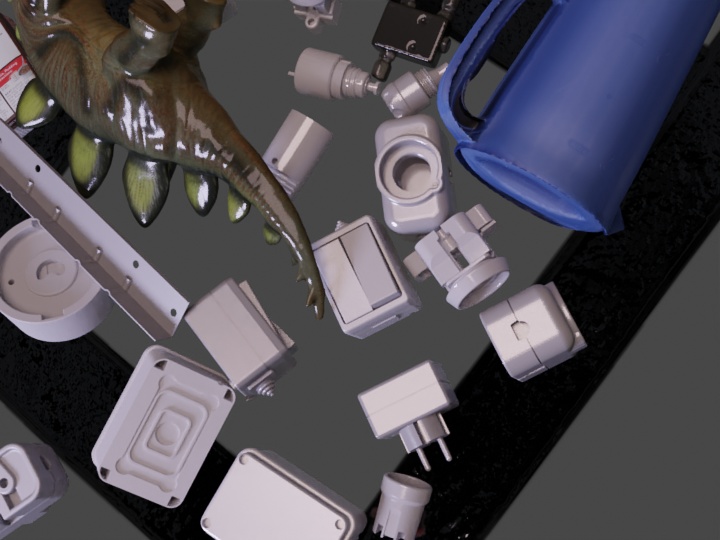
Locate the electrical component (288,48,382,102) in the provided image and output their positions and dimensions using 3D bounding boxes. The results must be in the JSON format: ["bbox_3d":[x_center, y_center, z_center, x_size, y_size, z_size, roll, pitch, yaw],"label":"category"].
[{"bbox_3d":[-0.020,-0.164,0.921,0.078,0.040,0.040,17,86,16],"label":"electrical component"}]

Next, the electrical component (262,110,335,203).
[{"bbox_3d":[-0.061,-0.091,0.919,0.043,0.043,0.081,32,91,17],"label":"electrical component"}]

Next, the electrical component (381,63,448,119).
[{"bbox_3d":[0.050,-0.153,0.904,0.061,0.035,0.035,-33,75,5],"label":"electrical component"}]

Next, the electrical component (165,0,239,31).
[{"bbox_3d":[-0.153,-0.248,0.958,0.062,0.061,0.096,-30,75,9],"label":"electrical component"}]

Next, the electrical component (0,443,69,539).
[{"bbox_3d":[-0.305,0.193,0.930,0.095,0.059,0.053,-35,74,7],"label":"electrical component"}]

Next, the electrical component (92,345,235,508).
[{"bbox_3d":[-0.163,0.127,0.889,0.078,0.057,0.113,28,89,-20],"label":"electrical component"}]

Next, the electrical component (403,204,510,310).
[{"bbox_3d":[0.083,-0.006,0.861,0.078,0.058,0.057,-37,71,7],"label":"electrical component"}]

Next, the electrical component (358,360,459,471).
[{"bbox_3d":[0.047,0.120,0.855,0.066,0.047,0.076,-27,76,9],"label":"electrical component"}]

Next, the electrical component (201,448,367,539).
[{"bbox_3d":[-0.061,0.202,0.866,0.113,0.057,0.078,30,90,17],"label":"electrical component"}]

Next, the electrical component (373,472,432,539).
[{"bbox_3d":[0.032,0.189,0.853,0.040,0.040,0.046,16,92,17],"label":"electrical component"}]

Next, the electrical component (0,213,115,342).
[{"bbox_3d":[-0.265,0.011,0.943,0.108,0.060,0.108,-2,61,3],"label":"electrical component"}]

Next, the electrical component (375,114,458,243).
[{"bbox_3d":[0.046,-0.075,0.880,0.054,0.059,0.095,-9,79,13],"label":"electrical component"}]

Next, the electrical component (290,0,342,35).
[{"bbox_3d":[-0.039,-0.245,0.930,0.048,0.055,0.066,13,85,16],"label":"electrical component"}]

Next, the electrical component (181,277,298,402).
[{"bbox_3d":[-0.093,0.061,0.891,0.061,0.061,0.096,-38,74,-6],"label":"electrical component"}]

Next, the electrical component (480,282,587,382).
[{"bbox_3d":[0.134,0.047,0.818,0.059,0.095,0.053,-28,76,9],"label":"electrical component"}]

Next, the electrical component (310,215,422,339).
[{"bbox_3d":[0.000,0.000,0.879,0.062,0.061,0.096,-28,76,9],"label":"electrical component"}]
